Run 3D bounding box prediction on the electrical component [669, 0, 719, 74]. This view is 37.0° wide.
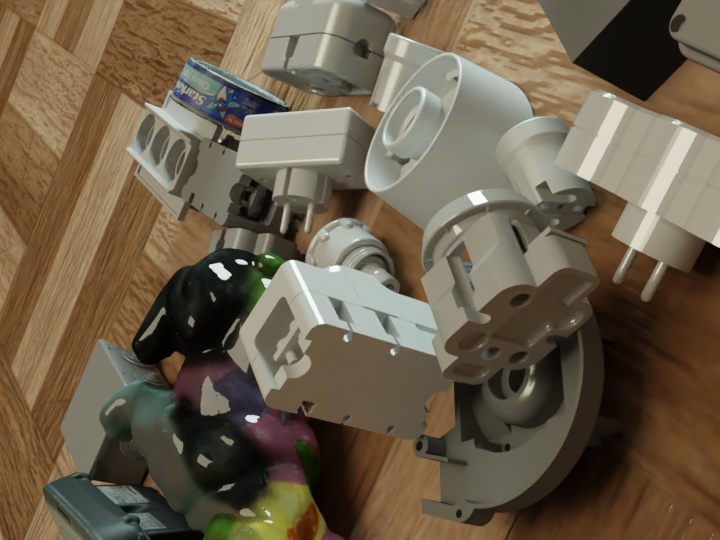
[{"bbox_3d":[0.186,-0.098,0.414,0.078,0.057,0.113,-62,34,15],"label":"electrical component"}]

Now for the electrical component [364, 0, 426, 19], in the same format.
[{"bbox_3d":[0.030,-0.204,0.703,0.055,0.048,0.066,-49,39,43],"label":"electrical component"}]

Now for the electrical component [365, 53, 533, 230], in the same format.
[{"bbox_3d":[0.049,-0.071,0.615,0.099,0.064,0.099,-47,27,32],"label":"electrical component"}]

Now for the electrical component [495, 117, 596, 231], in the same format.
[{"bbox_3d":[0.094,-0.047,0.540,0.040,0.040,0.046,-45,47,34],"label":"electrical component"}]

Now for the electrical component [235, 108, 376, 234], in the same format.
[{"bbox_3d":[-0.036,-0.060,0.700,0.083,0.047,0.075,1,73,30],"label":"electrical component"}]

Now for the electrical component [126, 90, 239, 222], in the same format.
[{"bbox_3d":[-0.138,-0.091,0.873,0.121,0.063,0.078,39,107,55],"label":"electrical component"}]

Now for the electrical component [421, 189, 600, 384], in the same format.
[{"bbox_3d":[0.059,0.003,0.460,0.078,0.058,0.057,-46,44,33],"label":"electrical component"}]

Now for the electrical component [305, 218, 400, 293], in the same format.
[{"bbox_3d":[0.000,0.000,0.649,0.062,0.048,0.048,38,106,48],"label":"electrical component"}]

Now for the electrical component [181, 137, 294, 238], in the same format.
[{"bbox_3d":[-0.083,-0.057,0.785,0.089,0.056,0.050,32,101,56],"label":"electrical component"}]

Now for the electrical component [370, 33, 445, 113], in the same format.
[{"bbox_3d":[0.030,-0.119,0.668,0.040,0.040,0.046,39,113,55],"label":"electrical component"}]

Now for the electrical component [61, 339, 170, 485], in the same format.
[{"bbox_3d":[-0.195,0.116,0.869,0.100,0.048,0.099,40,108,55],"label":"electrical component"}]

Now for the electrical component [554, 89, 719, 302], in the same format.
[{"bbox_3d":[0.132,-0.023,0.459,0.138,0.052,0.073,41,109,54],"label":"electrical component"}]

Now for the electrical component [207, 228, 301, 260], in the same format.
[{"bbox_3d":[-0.079,0.007,0.747,0.078,0.058,0.057,-2,70,55],"label":"electrical component"}]

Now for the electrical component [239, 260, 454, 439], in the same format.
[{"bbox_3d":[-0.004,0.036,0.505,0.050,0.089,0.055,-56,36,22],"label":"electrical component"}]

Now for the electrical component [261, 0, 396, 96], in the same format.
[{"bbox_3d":[-0.021,-0.158,0.746,0.095,0.054,0.059,14,86,57],"label":"electrical component"}]
